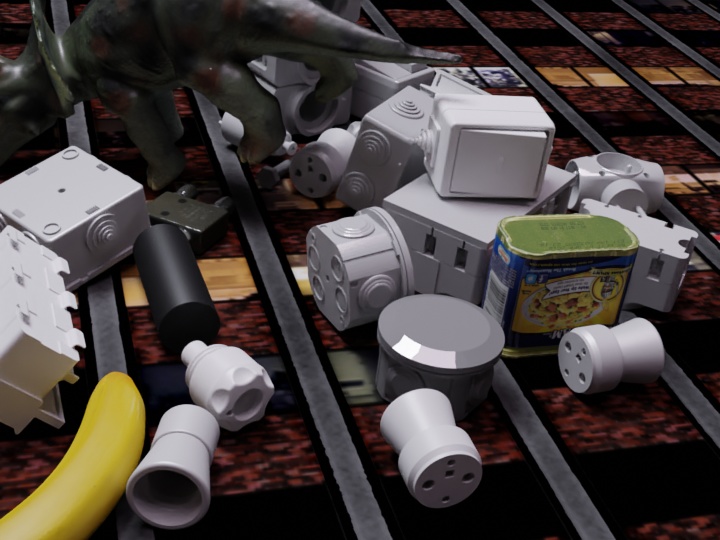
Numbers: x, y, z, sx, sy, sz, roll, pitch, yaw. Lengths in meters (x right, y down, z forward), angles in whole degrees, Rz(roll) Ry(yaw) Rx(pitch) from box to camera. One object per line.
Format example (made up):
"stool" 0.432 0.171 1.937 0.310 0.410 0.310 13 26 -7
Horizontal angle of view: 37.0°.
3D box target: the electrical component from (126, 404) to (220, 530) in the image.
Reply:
"electrical component" -0.099 0.104 0.588 0.044 0.044 0.065 7 27 0

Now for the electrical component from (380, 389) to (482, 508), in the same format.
"electrical component" 0.041 0.102 0.615 0.045 0.045 0.055 -4 34 -18

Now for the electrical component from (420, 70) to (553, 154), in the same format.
"electrical component" 0.107 -0.119 0.966 0.121 0.078 0.063 35 19 37

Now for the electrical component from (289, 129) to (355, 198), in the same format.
"electrical component" -0.029 -0.090 0.910 0.045 0.045 0.055 20 34 19

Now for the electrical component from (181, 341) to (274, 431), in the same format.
"electrical component" -0.085 0.065 0.650 0.043 0.043 0.062 -19 39 -35

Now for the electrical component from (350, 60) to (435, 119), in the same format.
"electrical component" 0.017 -0.184 1.056 0.096 0.061 0.062 29 38 31

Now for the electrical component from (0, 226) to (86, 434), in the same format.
"electrical component" -0.210 0.031 0.648 0.079 0.063 0.121 37 13 -36

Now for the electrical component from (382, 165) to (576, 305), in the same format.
"electrical component" 0.091 -0.037 0.834 0.089 0.061 0.150 25 36 25

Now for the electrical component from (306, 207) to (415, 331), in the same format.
"electrical component" 0.000 0.000 0.739 0.051 0.080 0.080 -15 38 -23

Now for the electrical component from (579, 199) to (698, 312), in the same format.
"electrical component" 0.201 -0.008 0.815 0.089 0.055 0.050 19 34 19

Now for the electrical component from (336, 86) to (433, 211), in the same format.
"electrical component" 0.029 -0.095 0.881 0.048 0.099 0.100 31 37 13

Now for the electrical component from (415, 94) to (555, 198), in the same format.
"electrical component" 0.089 -0.090 0.797 0.096 0.061 0.061 0 33 -12

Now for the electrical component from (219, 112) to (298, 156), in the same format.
"electrical component" -0.088 -0.121 0.952 0.078 0.040 0.040 29 38 31

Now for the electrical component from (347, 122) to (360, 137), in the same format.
"electrical component" 0.016 -0.108 0.959 0.061 0.035 0.035 27 37 25

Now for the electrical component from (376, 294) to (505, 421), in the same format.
"electrical component" 0.049 0.055 0.687 0.080 0.051 0.080 5 32 -3

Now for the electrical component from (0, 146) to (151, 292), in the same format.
"electrical component" -0.209 -0.039 0.770 0.100 0.048 0.100 29 50 31

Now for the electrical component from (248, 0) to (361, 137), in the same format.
"electrical component" -0.052 -0.205 0.989 0.089 0.150 0.062 -17 39 -34

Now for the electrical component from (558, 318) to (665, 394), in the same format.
"electrical component" 0.166 0.057 0.713 0.055 0.045 0.045 -7 34 -21

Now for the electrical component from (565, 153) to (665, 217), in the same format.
"electrical component" 0.222 -0.064 0.920 0.077 0.044 0.079 2 32 -10
